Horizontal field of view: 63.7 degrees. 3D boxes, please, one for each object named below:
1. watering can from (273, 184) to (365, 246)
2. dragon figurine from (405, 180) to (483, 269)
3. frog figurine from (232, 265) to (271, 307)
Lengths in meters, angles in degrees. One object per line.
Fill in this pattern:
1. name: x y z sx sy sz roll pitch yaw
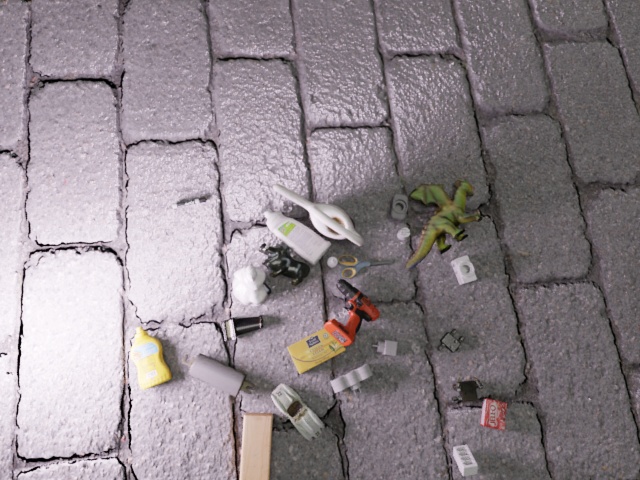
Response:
1. watering can: 0.005 -0.087 1.736 0.348 0.224 0.104 34 94 5
2. dragon figurine: 0.410 -0.088 1.835 0.413 0.120 0.246 -28 70 -18
3. frog figurine: -0.226 0.149 1.679 0.123 0.157 0.138 -31 81 -10
